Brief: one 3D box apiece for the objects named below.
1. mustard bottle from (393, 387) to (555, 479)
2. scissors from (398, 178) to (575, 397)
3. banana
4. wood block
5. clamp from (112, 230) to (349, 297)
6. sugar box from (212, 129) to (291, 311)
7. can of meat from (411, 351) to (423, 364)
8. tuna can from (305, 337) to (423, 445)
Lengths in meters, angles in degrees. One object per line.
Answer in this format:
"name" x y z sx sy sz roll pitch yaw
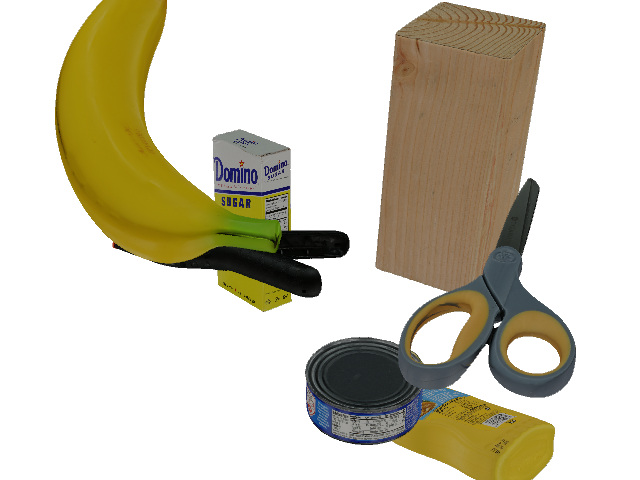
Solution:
"mustard bottle" 0.120 0.177 1.026 0.192 0.058 0.096 16 23 41
"scissors" 0.115 0.023 0.582 0.096 0.016 0.201 20 40 29
"banana" -0.078 -0.052 0.453 0.069 0.037 0.198 -8 46 -20
"wood block" 0.108 -0.071 0.848 0.091 0.206 0.090 18 35 23
"clamp" -0.081 0.009 0.924 0.210 0.036 0.164 6 12 2
"sugar box" -0.073 -0.022 1.141 0.048 0.176 0.093 -19 28 -34
"can of meat" 0.074 0.190 1.361 0.102 0.084 0.057 -1 24 -17
"tuna can" 0.032 0.108 0.770 0.086 0.034 0.086 0 31 0
